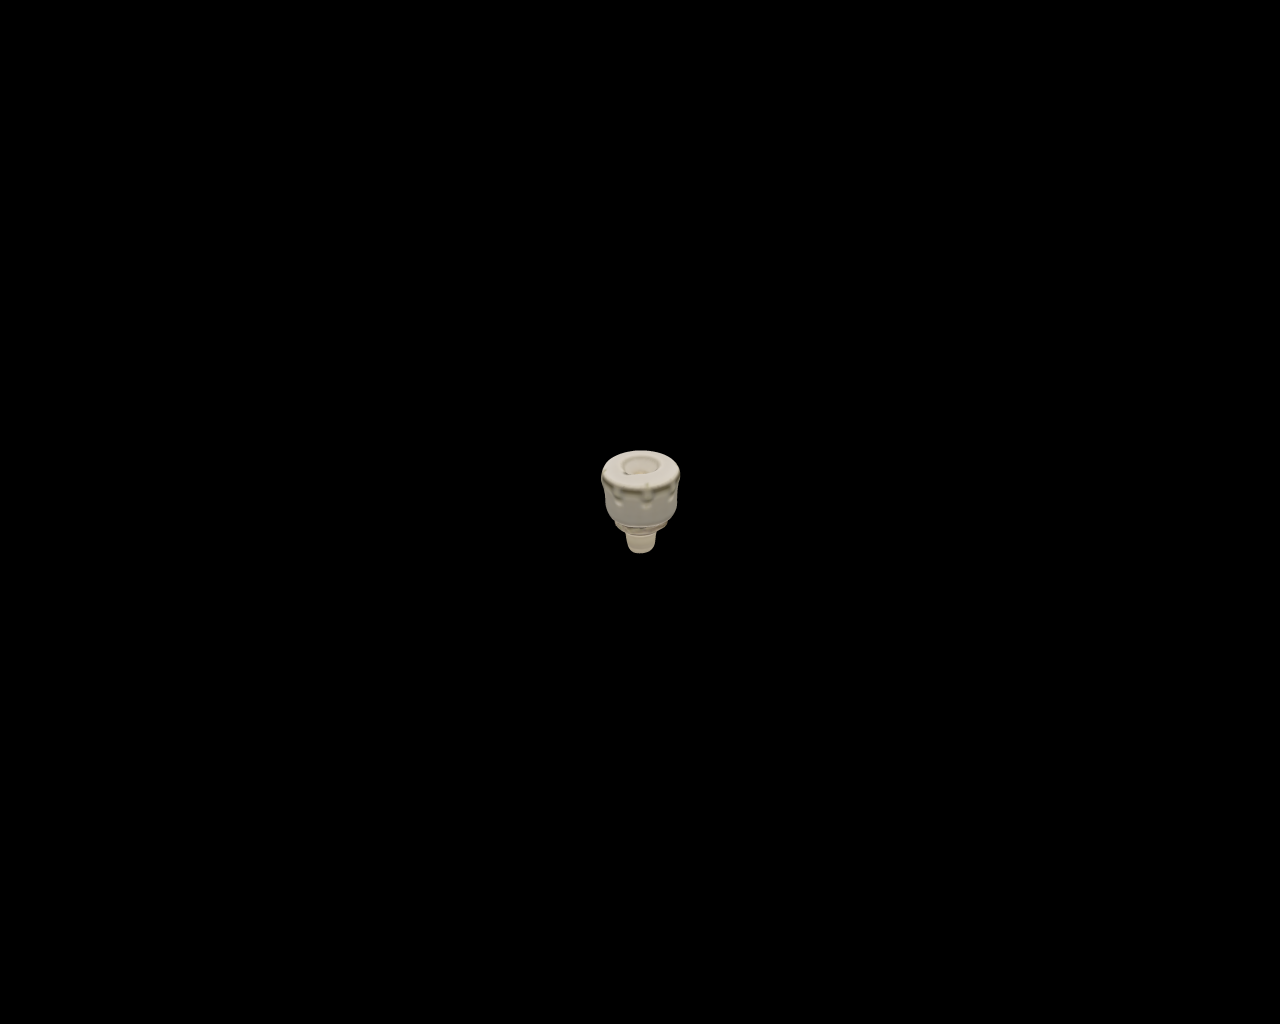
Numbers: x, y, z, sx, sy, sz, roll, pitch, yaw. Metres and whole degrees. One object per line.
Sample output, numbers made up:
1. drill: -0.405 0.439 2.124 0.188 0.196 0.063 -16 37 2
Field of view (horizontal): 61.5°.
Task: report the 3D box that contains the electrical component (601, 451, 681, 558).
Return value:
1. electrical component: 0.001 -0.003 0.650 0.048 0.062 0.048 0 31 0
